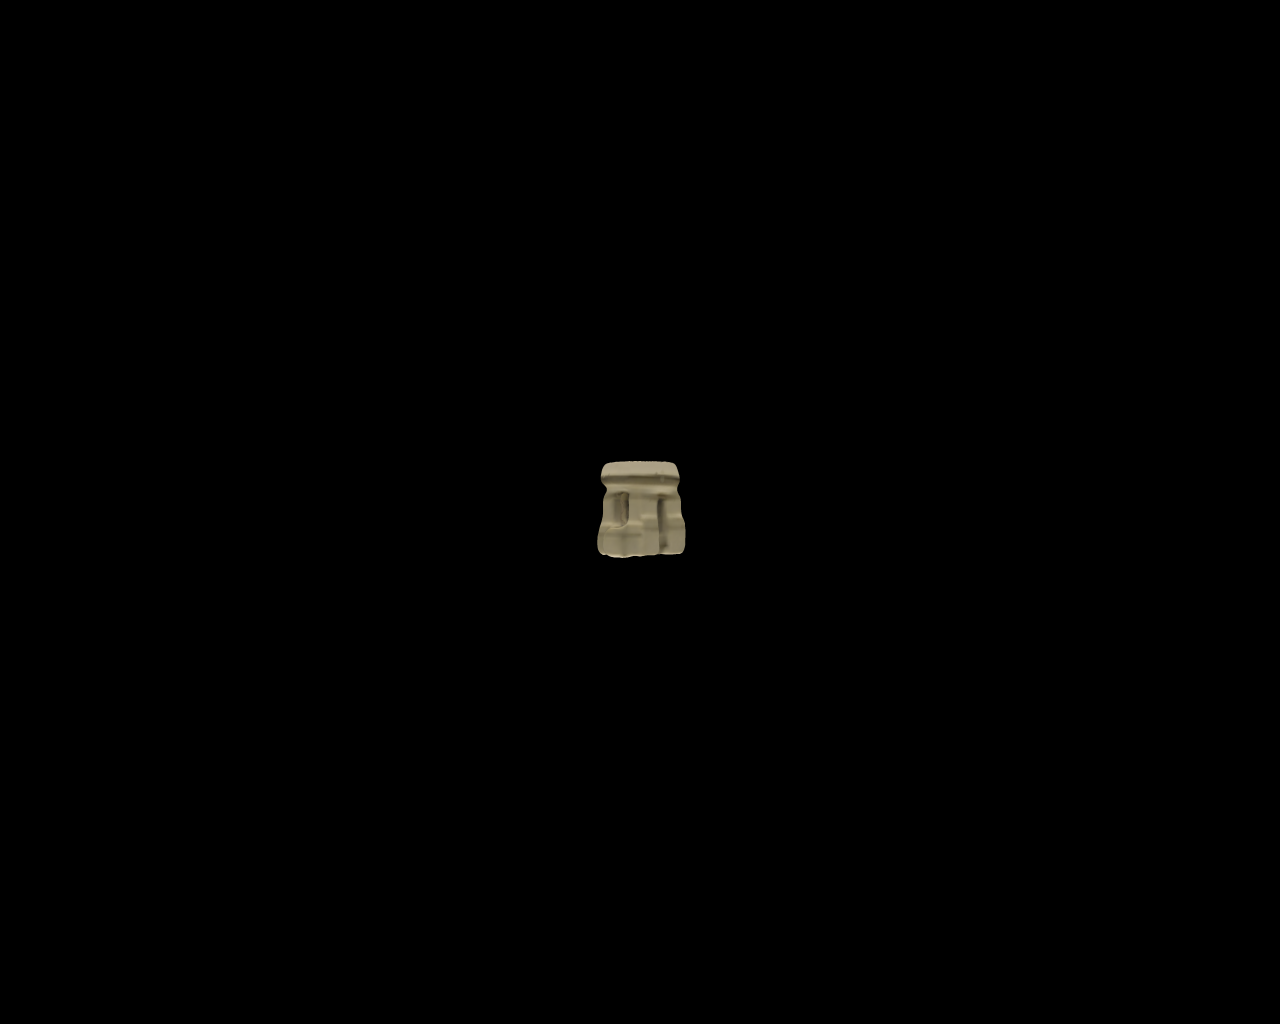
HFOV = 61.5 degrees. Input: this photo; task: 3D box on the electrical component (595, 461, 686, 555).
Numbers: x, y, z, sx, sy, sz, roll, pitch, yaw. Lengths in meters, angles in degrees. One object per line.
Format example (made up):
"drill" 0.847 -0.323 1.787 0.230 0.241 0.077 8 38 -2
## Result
"electrical component" 0.001 -0.003 0.650 0.048 0.055 0.066 0 0 39
